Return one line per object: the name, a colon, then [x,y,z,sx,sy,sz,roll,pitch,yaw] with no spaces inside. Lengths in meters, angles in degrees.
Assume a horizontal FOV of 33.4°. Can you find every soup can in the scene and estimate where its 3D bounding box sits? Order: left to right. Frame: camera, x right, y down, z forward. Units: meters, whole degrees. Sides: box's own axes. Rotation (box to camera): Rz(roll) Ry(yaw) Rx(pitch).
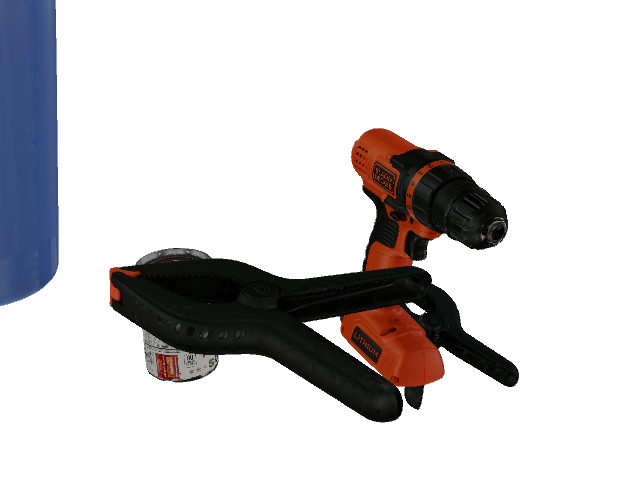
soup can: [-0.127,0.067,0.951,0.068,0.102,0.068,-1,24,0]

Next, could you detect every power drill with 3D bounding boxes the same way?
power drill: [0.077,0.020,0.859,0.057,0.188,0.185,-4,26,-27]

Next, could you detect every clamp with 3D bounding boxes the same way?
clamp: [-0.030,0.043,0.684,0.210,0.036,0.164,12,26,15]
clamp: [0.123,0.095,1.075,0.120,0.171,0.039,1,-45,-19]

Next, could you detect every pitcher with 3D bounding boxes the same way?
pitcher: [-0.235,-0.079,0.669,0.149,0.243,0.145,-3,26,-12]
